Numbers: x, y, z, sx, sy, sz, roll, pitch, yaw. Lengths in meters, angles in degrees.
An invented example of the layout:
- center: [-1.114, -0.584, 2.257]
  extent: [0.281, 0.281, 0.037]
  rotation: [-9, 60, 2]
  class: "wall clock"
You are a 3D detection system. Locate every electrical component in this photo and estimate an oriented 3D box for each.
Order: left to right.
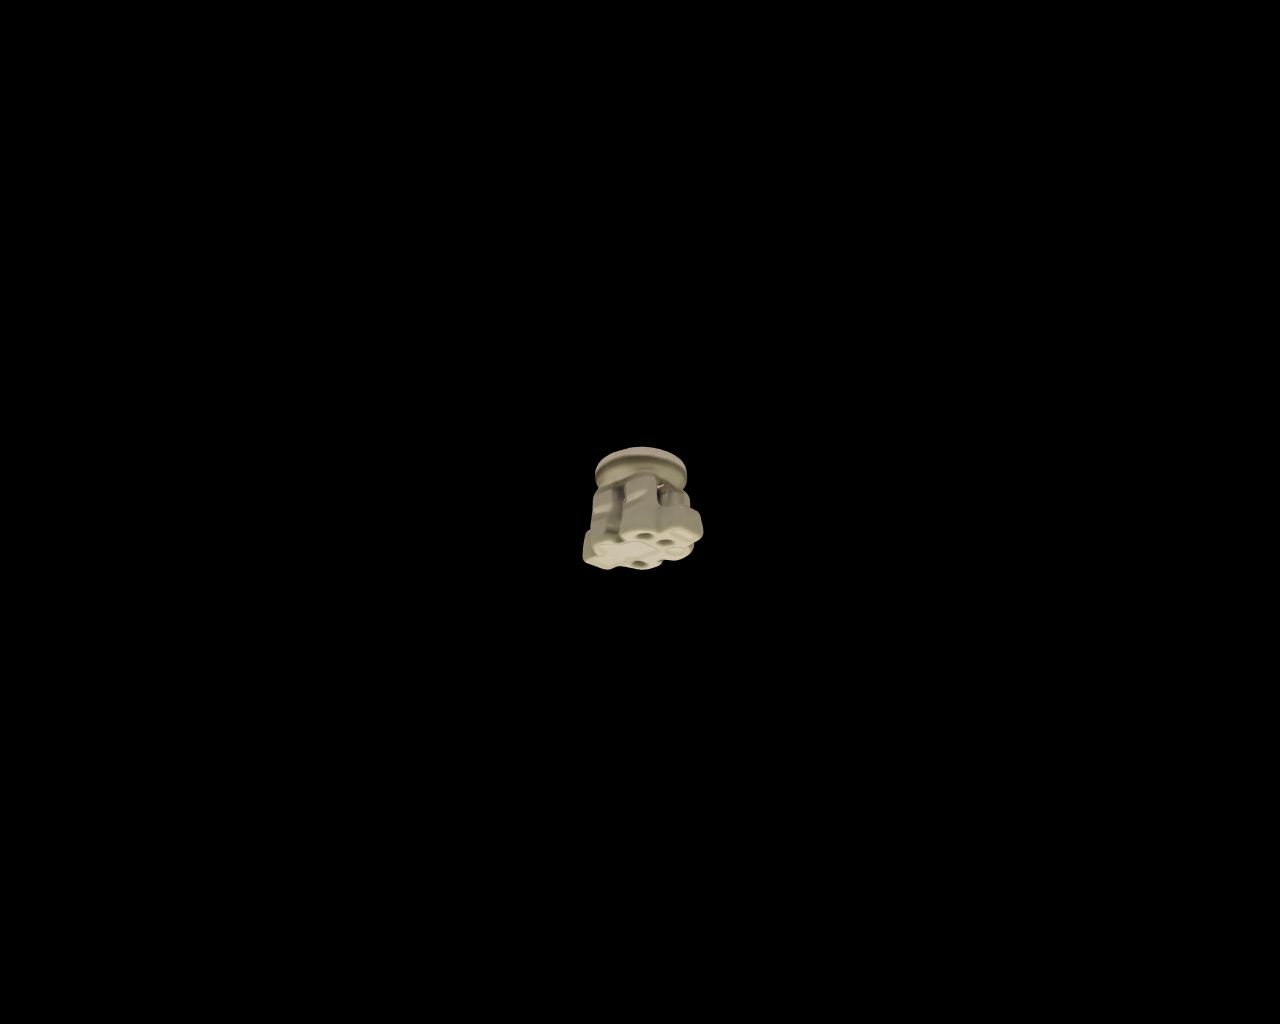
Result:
- center: [0.001, -0.003, 0.650]
  extent: [0.078, 0.057, 0.058]
  rotation: [-20, -32, 36]
  class: "electrical component"
